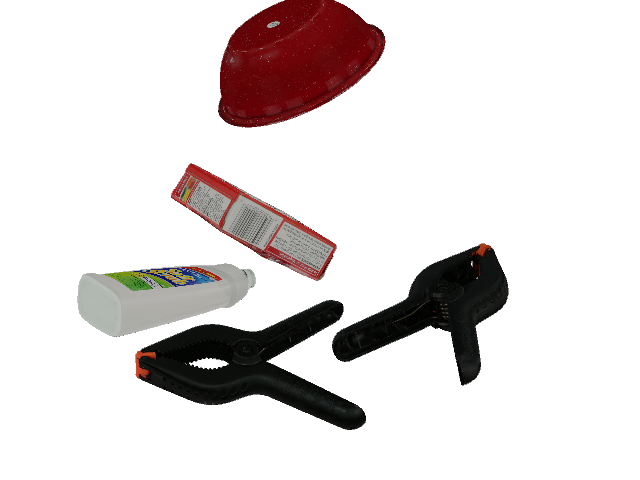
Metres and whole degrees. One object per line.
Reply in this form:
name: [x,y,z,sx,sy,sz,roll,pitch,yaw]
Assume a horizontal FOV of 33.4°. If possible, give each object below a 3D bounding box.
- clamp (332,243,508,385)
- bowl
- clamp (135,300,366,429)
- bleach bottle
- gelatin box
clamp: [0.103,0.056,0.832,0.120,0.039,0.171,19,42,37]
bowl: [-0.028,-0.167,0.930,0.162,0.055,0.162,-21,31,13]
clamp: [-0.062,0.118,0.978,0.209,0.036,0.164,-4,35,-13]
bleach bottle: [-0.196,0.068,1.451,0.250,0.068,0.103,-11,26,-44]
gelatin box: [-0.043,-0.012,0.694,0.089,0.030,0.073,29,2,-37]
